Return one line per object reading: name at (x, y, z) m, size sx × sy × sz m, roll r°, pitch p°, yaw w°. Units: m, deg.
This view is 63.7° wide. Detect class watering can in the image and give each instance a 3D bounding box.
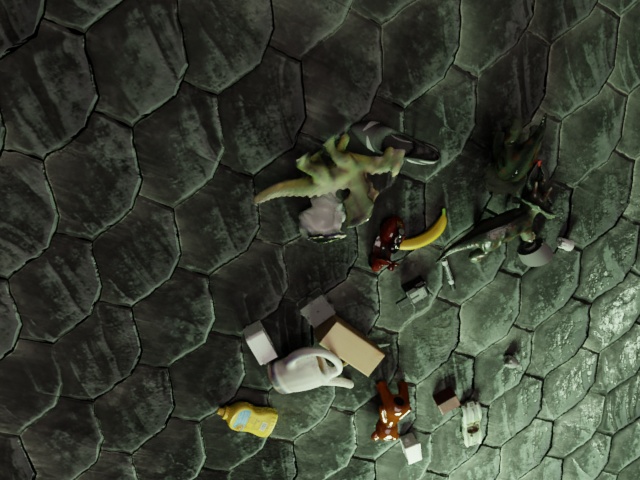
watering can at (-0.028, 0.427, 1.624) m, size 0.223 × 0.106 × 0.340 m, roll -18°, pitch 141°, yaw 11°

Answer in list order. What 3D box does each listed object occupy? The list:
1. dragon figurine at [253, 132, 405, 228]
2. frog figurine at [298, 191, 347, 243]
dragon figurine at (0.048, -0.142, 1.396) m, size 0.410 × 0.122 × 0.242 m, roll -37°, pitch 92°, yaw -1°
frog figurine at (0.004, -0.074, 1.480) m, size 0.137 × 0.121 × 0.161 m, roll -6°, pitch 76°, yaw -3°
